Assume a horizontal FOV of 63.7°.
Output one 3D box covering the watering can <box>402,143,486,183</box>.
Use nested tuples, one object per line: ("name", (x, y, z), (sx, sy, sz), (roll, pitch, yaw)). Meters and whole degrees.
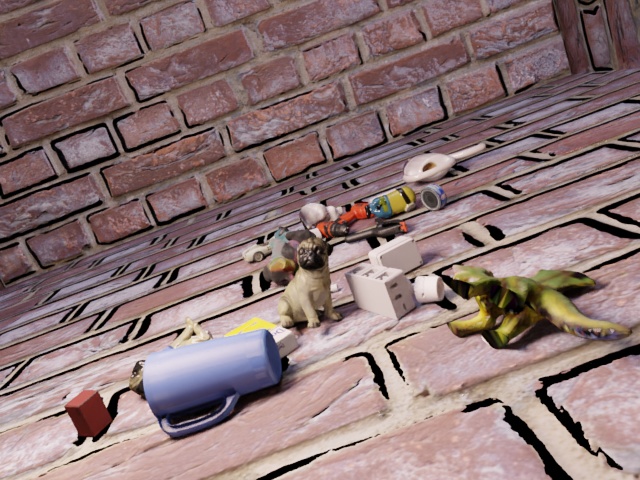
("watering can", (0.470, -0.305, 2.050), (0.349, 0.103, 0.225), (-25, 15, -13))

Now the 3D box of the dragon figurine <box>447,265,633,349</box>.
("dragon figurine", (0.368, 0.089, 0.876), (0.245, 0.121, 0.410), (-20, 14, -31))

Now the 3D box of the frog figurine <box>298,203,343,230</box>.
("frog figurine", (0.006, -0.097, 1.918), (0.160, 0.124, 0.135), (-32, -17, -9))
